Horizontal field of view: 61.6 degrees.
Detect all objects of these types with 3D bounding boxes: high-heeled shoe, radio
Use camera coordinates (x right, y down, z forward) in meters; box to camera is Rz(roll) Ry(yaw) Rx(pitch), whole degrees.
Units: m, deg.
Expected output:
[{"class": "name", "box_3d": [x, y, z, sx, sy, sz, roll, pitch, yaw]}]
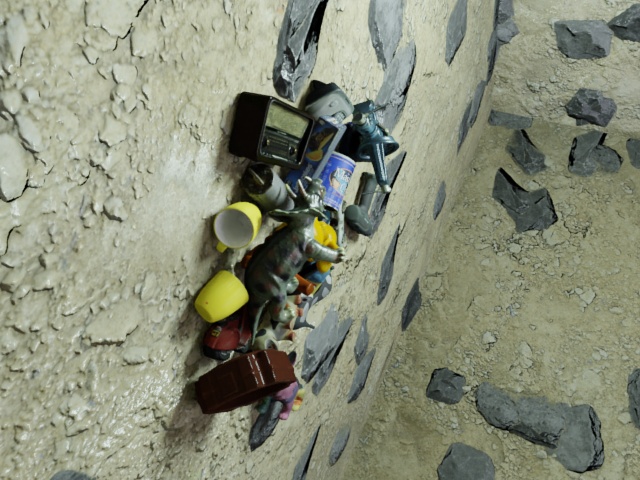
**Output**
[{"class": "high-heeled shoe", "box_3d": [-0.047, 0.156, 1.613, 0.145, 0.086, 0.249, 33, 57, -38]}, {"class": "radio", "box_3d": [-0.098, -0.226, 1.147, 0.229, 0.073, 0.131, -1, 108, -66]}]

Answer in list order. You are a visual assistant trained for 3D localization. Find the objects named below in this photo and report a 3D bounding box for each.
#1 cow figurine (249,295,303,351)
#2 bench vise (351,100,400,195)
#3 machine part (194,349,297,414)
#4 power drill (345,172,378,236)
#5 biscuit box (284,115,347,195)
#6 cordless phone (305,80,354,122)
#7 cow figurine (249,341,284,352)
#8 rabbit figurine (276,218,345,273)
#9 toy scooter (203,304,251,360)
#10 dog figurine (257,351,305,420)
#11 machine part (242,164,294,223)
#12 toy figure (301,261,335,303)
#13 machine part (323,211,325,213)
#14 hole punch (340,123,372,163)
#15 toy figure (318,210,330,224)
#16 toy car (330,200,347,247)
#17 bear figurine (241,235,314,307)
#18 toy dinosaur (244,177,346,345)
[{"class": "cow figurine", "box_3d": [-0.125, 0.225, 1.400, 0.195, 0.127, 0.085, -70, 153, -50]}, {"class": "bench vise", "box_3d": [0.150, -0.245, 1.439, 0.223, 0.129, 0.240, 43, 36, -76]}, {"class": "machine part", "box_3d": [-0.173, 0.328, 1.256, 0.201, 0.087, 0.201, -27, 158, 11]}, {"class": "power drill", "box_3d": [0.161, -0.122, 1.843, 0.207, 0.086, 0.232, -64, 155, 3]}, {"class": "biscuit box", "box_3d": [-0.016, -0.198, 1.289, 0.202, 0.059, 0.063, -59, 173, 23]}, {"class": "cordless phone", "box_3d": [0.001, -0.285, 1.327, 0.184, 0.089, 0.146, -66, 158, -1]}, {"class": "cow figurine", "box_3d": [-0.154, 0.299, 1.445, 0.167, 0.068, 0.098, -61, 150, -25]}, {"class": "rabbit figurine", "box_3d": [-0.003, -0.004, 1.388, 0.122, 0.162, 0.173, -44, 165, 19]}, {"class": "toy scooter", "box_3d": [-0.201, 0.201, 1.244, 0.184, 0.075, 0.135, 11, 96, -71]}, {"class": "dog figurine", "box_3d": [-0.106, 0.406, 1.587, 0.191, 0.109, 0.219, -23, 126, -60]}, {"class": "machine part", "box_3d": [-0.110, -0.103, 1.215, 0.079, 0.079, 0.243, -67, 157, -11]}, {"class": "toy figure", "box_3d": [-0.021, 0.100, 1.516, 0.180, 0.082, 0.089, -59, 168, 25]}, {"class": "machine part", "box_3d": [-0.041, -0.079, 1.397, 0.138, 0.084, 0.039, 42, 33, -59]}, {"class": "hole punch", "box_3d": [0.103, -0.289, 1.576, 0.116, 0.092, 0.142, -6, 118, -39]}, {"class": "toy figure", "box_3d": [-0.009, -0.019, 1.532, 0.064, 0.058, 0.154, -38, 141, -74]}, {"class": "toy car", "box_3d": [0.036, -0.055, 1.594, 0.056, 0.074, 0.201, -54, 152, -44]}, {"class": "bear figurine", "box_3d": [-0.104, 0.085, 1.310, 0.120, 0.132, 0.195, -43, 156, -16]}, {"class": "toy dinosaur", "box_3d": [-0.090, 0.051, 1.173, 0.192, 0.131, 0.404, 35, 94, -28]}]
